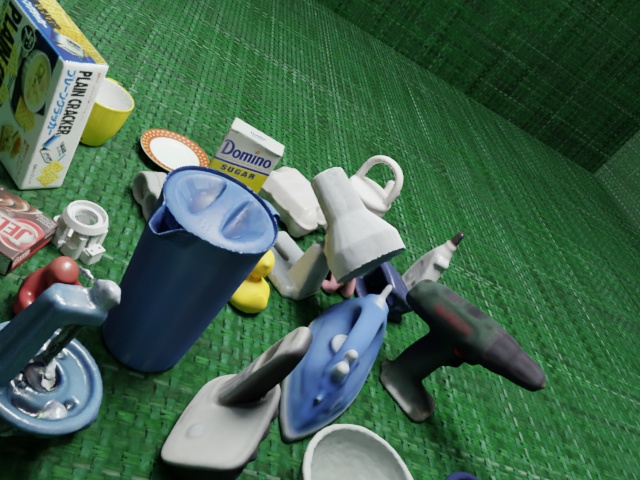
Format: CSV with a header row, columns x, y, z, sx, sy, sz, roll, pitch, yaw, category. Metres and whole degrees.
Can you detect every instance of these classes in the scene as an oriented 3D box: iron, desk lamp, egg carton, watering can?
x,y,z,sx,sy,sz,roll,pitch,yaw,category
0.034,0.161,0.807,0.118,0.141,0.259,38,31,0,iron
0.008,0.003,0.919,0.203,0.213,0.118,50,33,20,desk lamp
-0.052,-0.075,1.100,0.150,0.069,0.107,45,32,11,egg carton
0.094,-0.086,1.143,0.101,0.194,0.173,38,31,1,watering can

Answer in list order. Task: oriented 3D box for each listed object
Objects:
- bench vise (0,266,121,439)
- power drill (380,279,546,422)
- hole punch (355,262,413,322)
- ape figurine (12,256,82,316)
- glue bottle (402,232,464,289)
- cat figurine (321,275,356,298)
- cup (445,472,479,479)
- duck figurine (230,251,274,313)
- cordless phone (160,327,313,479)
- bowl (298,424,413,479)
x,y,z,sx,sy,sz,roll,pitch,yaw,category
-0.265,0.117,0.483,0.121,0.219,0.208,49,33,18,bench vise
0.197,0.183,0.879,0.229,0.208,0.076,50,33,19,power drill
0.127,0.083,1.053,0.101,0.091,0.108,13,39,-35,hole punch
-0.302,0.056,0.649,0.078,0.092,0.076,3,45,-43,ape figurine
0.223,0.047,1.119,0.037,0.173,0.078,27,32,-16,glue bottle
0.046,0.020,1.028,0.067,0.117,0.127,14,38,-34,cat figurine
0.158,0.353,0.726,0.118,0.095,0.091,28,32,-15,cup
-0.100,0.051,0.868,0.078,0.086,0.104,13,39,-34,duck figurine
-0.082,0.177,0.625,0.094,0.185,0.148,34,31,-5,cordless phone
0.035,0.310,0.676,0.168,0.074,0.167,26,33,-18,bowl
